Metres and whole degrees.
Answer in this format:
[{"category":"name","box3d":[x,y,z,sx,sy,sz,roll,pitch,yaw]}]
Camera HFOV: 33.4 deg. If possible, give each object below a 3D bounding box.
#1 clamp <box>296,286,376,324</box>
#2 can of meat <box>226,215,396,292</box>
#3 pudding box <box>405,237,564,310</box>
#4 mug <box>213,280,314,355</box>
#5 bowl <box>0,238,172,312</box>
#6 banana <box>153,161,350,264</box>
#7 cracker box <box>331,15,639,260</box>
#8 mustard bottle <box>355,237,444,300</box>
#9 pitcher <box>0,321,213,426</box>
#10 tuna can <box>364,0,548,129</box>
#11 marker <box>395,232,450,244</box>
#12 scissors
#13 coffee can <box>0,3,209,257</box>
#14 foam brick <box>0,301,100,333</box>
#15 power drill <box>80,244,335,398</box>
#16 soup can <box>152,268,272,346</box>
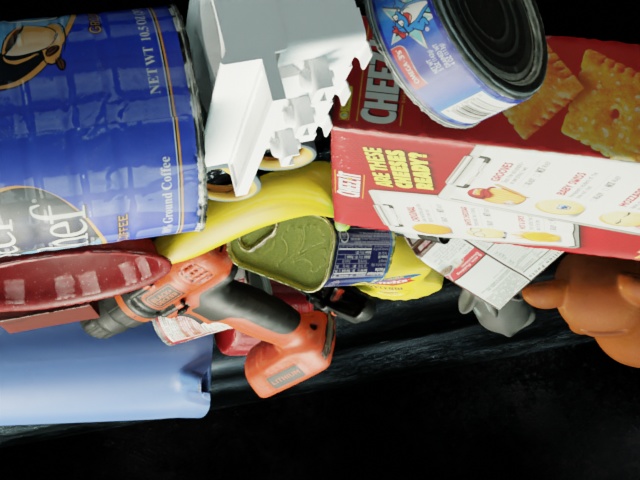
[{"category":"clamp","box3d":[-0.003,0.042,0.998,0.039,0.120,0.171,-53,175,-7]},{"category":"can of meat","box3d":[-0.005,0.001,0.811,0.102,0.057,0.083,18,-169,37]},{"category":"pudding box","box3d":[0.137,-0.002,0.859,0.113,0.039,0.090,29,115,-36]},{"category":"mug","box3d":[-0.065,0.072,1.100,0.081,0.093,0.117,1,-161,-24]},{"category":"bowl","box3d":[-0.187,0.006,0.741,0.162,0.055,0.162,-10,167,-3]},{"category":"banana","box3d":[-0.044,-0.021,0.748,0.198,0.037,0.069,-13,-158,42]},{"category":"cracker box","box3d":[0.116,-0.050,0.584,0.214,0.072,0.164,7,164,3]},{"category":"mustard bottle","box3d":[0.058,0.015,0.977,0.096,0.058,0.191,5,170,13]},{"category":"pitcher","box3d":[-0.238,0.120,1.080,0.242,0.145,0.149,-2,152,-23]},{"category":"tuna can","box3d":[0.059,-0.092,0.448,0.034,0.086,0.085,-23,163,39]},{"category":"marker","box3d":[0.056,-0.013,0.841,0.121,0.020,0.020,11,-174,44]},{"category":"scissors","box3d":[-0.062,-0.063,0.638,0.096,0.016,0.201,-18,162,8]},{"category":"coffee can","box3d":[-0.127,-0.044,0.462,0.140,0.103,0.103,-8,167,-13]},{"category":"foam brick","box3d":[-0.226,0.041,0.878,0.078,0.051,0.053,-9,166,-7]},{"category":"power drill","box3d":[-0.094,0.071,0.931,0.187,0.057,0.185,32,136,-31]},{"category":"soup can","box3d":[-0.103,0.056,1.010,0.102,0.068,0.068,-14,167,14]}]
